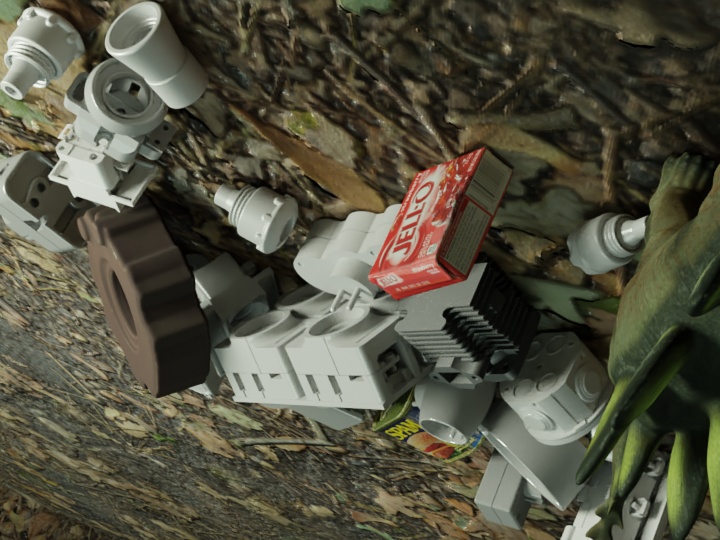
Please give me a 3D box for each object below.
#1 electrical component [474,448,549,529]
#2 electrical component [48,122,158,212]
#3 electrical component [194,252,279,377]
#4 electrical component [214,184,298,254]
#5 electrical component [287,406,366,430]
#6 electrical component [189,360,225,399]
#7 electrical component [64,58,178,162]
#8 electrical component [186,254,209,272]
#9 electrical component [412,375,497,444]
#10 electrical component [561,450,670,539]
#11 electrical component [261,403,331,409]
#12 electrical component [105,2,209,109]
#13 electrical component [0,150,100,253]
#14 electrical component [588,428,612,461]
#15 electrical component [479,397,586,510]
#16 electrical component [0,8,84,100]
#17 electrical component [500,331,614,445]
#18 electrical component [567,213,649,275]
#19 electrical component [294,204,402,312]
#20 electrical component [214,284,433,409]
[{"bbox_3d":[0.162,0.201,1.019,0.076,0.083,0.047,10,150,31],"label":"electrical component"},{"bbox_3d":[-0.211,-0.087,0.870,0.081,0.042,0.063,17,150,16],"label":"electrical component"},{"bbox_3d":[-0.114,0.041,0.987,0.063,0.079,0.121,49,164,24],"label":"electrical component"},{"bbox_3d":[-0.082,-0.045,0.827,0.062,0.048,0.048,28,156,12],"label":"electrical component"},{"bbox_3d":[-0.039,0.117,1.075,0.100,0.048,0.100,26,160,-10],"label":"electrical component"},{"bbox_3d":[-0.181,0.083,1.140,0.062,0.061,0.096,15,153,21],"label":"electrical component"},{"bbox_3d":[-0.166,-0.115,0.755,0.078,0.058,0.057,31,157,-11],"label":"electrical component"},{"bbox_3d":[-0.168,0.009,1.009,0.043,0.043,0.081,31,154,-11],"label":"electrical component"},{"bbox_3d":[0.074,0.106,0.929,0.043,0.077,0.079,39,152,-26],"label":"electrical component"},{"bbox_3d":[0.226,0.207,0.927,0.063,0.121,0.079,36,153,-13],"label":"electrical component"},{"bbox_3d":[-0.031,0.099,0.975,0.138,0.052,0.073,-1,174,-2],"label":"electrical component"},{"bbox_3d":[-0.128,-0.136,0.700,0.044,0.044,0.065,8,154,34],"label":"electrical component"},{"bbox_3d":[-0.288,-0.060,0.977,0.059,0.053,0.095,-7,139,49],"label":"electrical component"},{"bbox_3d":[0.213,0.140,0.905,0.048,0.048,0.062,23,164,6],"label":"electrical component"},{"bbox_3d":[0.157,0.148,0.930,0.108,0.060,0.108,46,175,5],"label":"electrical component"},{"bbox_3d":[-0.224,-0.146,0.743,0.048,0.062,0.048,21,154,11],"label":"electrical component"},{"bbox_3d":[0.151,0.089,0.823,0.051,0.080,0.080,46,149,-25],"label":"electrical component"},{"bbox_3d":[0.158,-0.019,0.661,0.035,0.035,0.061,35,151,-17],"label":"electrical component"},{"bbox_3d":[0.000,0.000,0.799,0.052,0.073,0.138,41,151,-29],"label":"electrical component"},{"bbox_3d":[-0.021,0.056,0.871,0.186,0.105,0.060,-5,113,48],"label":"electrical component"}]
